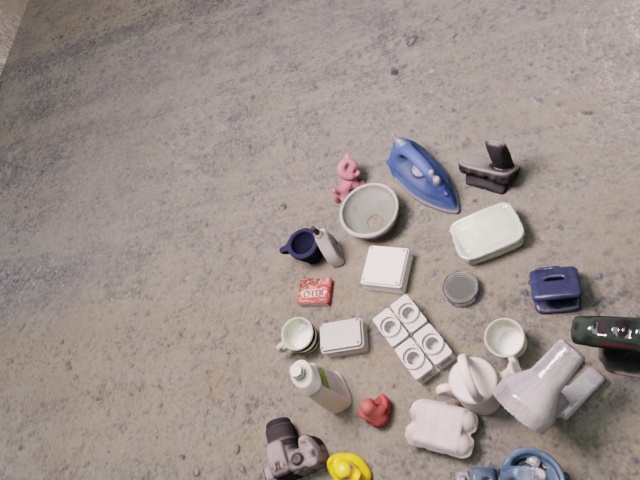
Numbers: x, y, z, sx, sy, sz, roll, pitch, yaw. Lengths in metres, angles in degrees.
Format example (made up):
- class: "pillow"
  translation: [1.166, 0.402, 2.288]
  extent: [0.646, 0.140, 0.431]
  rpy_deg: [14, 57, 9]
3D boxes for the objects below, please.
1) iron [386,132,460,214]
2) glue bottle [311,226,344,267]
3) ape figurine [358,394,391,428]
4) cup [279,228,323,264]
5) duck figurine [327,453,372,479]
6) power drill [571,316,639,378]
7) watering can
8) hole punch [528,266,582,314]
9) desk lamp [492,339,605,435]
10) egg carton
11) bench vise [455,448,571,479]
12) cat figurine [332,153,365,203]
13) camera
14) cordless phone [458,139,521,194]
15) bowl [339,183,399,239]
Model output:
- class: "iron"
  translation: [0.272, -0.183, 1.509]
  extent: [0.118, 0.142, 0.257]
  rpy_deg: [-39, 55, 0]
- class: "glue bottle"
  translation: [0.014, 0.005, 1.505]
  extent: [0.037, 0.174, 0.078]
  rpy_deg: [-21, 57, 13]
- class: "ape figurine"
  translation: [0.119, 0.385, 1.300]
  extent: [0.077, 0.092, 0.076]
  rpy_deg: [-19, 57, 14]
- class: "cup"
  translation: [-0.043, 0.031, 1.565]
  extent: [0.117, 0.095, 0.091]
  rpy_deg: [-17, 58, 16]
- class: "duck figurine"
  translation: [0.055, 0.508, 1.266]
  extent: [0.104, 0.086, 0.077]
  rpy_deg: [18, 72, 31]
- class: "power drill"
  translation: [0.609, 0.202, 1.105]
  extent: [0.228, 0.209, 0.076]
  rpy_deg: [4, 65, 26]
- class: "watering can"
  translation: [0.327, 0.292, 1.193]
  extent: [0.173, 0.195, 0.100]
  rpy_deg: [-36, 55, 3]
- class: "hole punch"
  translation: [0.519, 0.102, 1.272]
  extent: [0.108, 0.091, 0.101]
  rpy_deg: [-9, 60, 20]
- class: "desk lamp"
  translation: [0.451, 0.286, 1.128]
  extent: [0.203, 0.214, 0.117]
  rpy_deg: [-45, 55, -3]
- class: "egg carton"
  translation: [0.262, 0.405, 1.237]
  extent: [0.149, 0.070, 0.107]
  rpy_deg: [5, 66, 27]
- class: "bench vise"
  translation: [0.360, 0.461, 1.070]
  extent: [0.207, 0.220, 0.121]
  rpy_deg: [-23, 56, 12]
- class: "cat figurine"
  translation: [0.072, -0.174, 1.610]
  extent: [0.067, 0.118, 0.128]
  rpy_deg: [23, 75, 32]
- class: "camera"
  translation: [-0.072, 0.479, 1.330]
  extent: [0.143, 0.101, 0.136]
  rpy_deg: [-26, 56, 10]
- class: "cordless phone"
  translation: [0.415, -0.207, 1.430]
  extent: [0.147, 0.186, 0.094]
  rpy_deg: [16, 71, 31]
- class: "bowl"
  translation: [0.141, -0.067, 1.547]
  extent: [0.167, 0.075, 0.167]
  rpy_deg: [-11, 60, 19]
